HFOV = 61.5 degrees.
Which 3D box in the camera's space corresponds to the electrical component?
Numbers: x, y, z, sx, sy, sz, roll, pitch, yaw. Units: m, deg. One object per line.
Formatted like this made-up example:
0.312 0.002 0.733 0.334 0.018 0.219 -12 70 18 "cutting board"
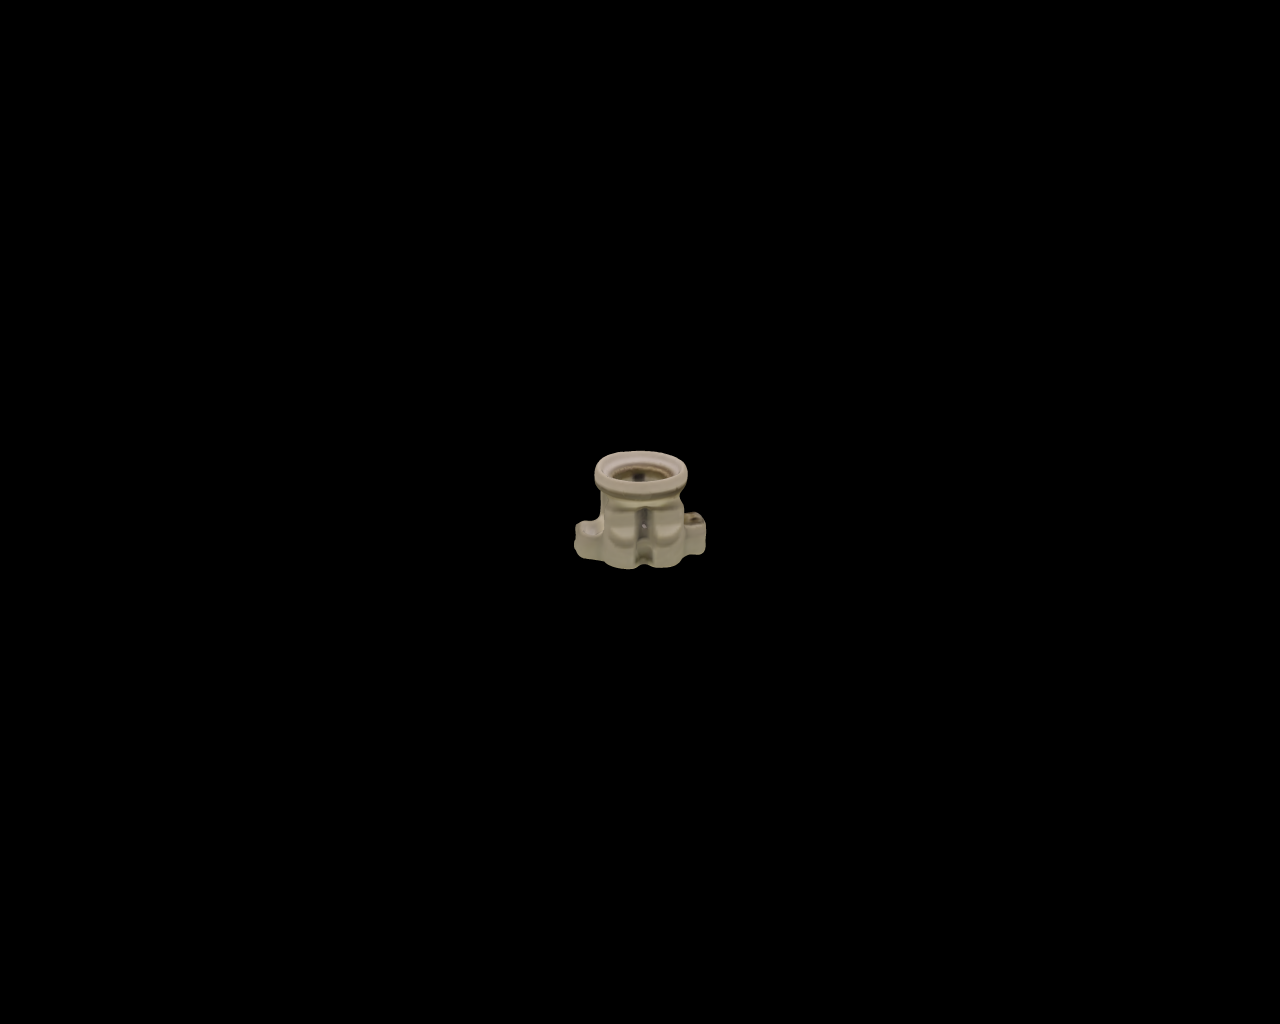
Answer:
0.001 -0.003 0.650 0.078 0.056 0.058 -2 24 -5 "electrical component"
